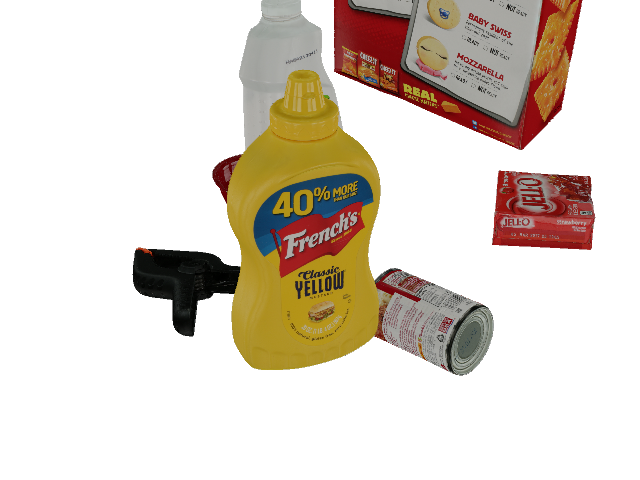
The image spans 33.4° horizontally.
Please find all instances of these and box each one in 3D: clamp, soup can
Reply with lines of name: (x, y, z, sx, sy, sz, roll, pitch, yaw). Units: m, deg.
clamp: (-0.125, 0.042, 1.031, 0.210, 0.036, 0.164, 13, 21, 40)
soup can: (0.097, 0.073, 0.969, 0.102, 0.068, 0.068, 23, 14, 38)

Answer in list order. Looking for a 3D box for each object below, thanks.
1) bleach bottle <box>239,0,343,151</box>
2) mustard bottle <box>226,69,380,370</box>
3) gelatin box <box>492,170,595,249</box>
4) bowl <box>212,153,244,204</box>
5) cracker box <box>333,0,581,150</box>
bleach bottle: (-0.018, -0.085, 0.883, 0.068, 0.251, 0.102, 18, 35, 34)
mustard bottle: (-0.010, -0.013, 0.663, 0.096, 0.192, 0.058, -12, 32, -19)
gelatin box: (0.171, -0.025, 0.818, 0.073, 0.030, 0.089, 4, 25, 11)
bowl: (-0.051, -0.054, 1.287, 0.162, 0.055, 0.162, 4, 26, -2)
cracker box: (0.093, -0.187, 0.717, 0.164, 0.214, 0.072, 27, 50, 26)
